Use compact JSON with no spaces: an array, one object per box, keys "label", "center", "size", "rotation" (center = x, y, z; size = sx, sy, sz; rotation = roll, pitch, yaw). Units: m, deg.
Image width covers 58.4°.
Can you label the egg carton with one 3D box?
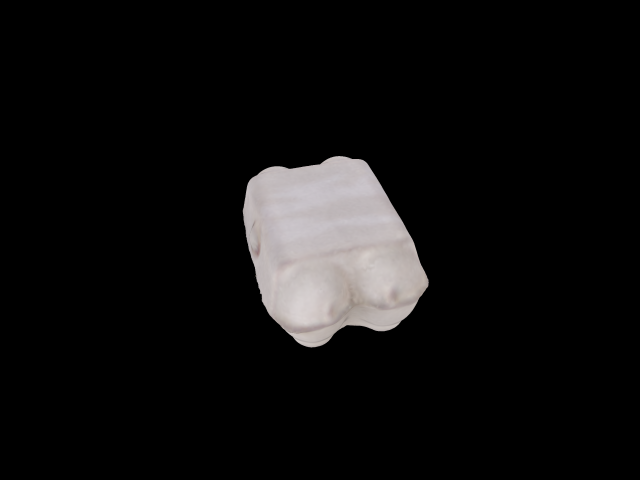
[{"label":"egg carton","center":[0.004,0.001,0.400],"size":[0.107,0.069,0.150],"rotation":[-11,43,-12]}]
